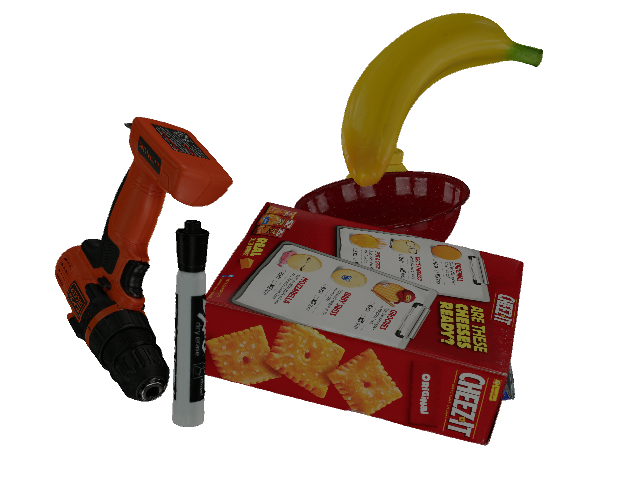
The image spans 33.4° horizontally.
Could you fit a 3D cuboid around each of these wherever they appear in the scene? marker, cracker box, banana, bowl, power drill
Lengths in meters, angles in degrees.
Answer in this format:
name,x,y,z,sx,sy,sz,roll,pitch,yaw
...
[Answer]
name,x,y,z,sx,sy,sz,roll,pitch,yaw
marker,-0.075,0.048,0.616,0.020,0.121,0.020,3,12,-1
cracker box,0.034,0.056,0.793,0.214,0.072,0.164,14,30,8
banana,0.064,-0.100,0.667,0.070,0.037,0.197,32,50,25
bowl,0.059,-0.014,0.981,0.162,0.055,0.162,-8,20,2
power drill,-0.141,0.011,0.853,0.057,0.188,0.185,13,24,-42

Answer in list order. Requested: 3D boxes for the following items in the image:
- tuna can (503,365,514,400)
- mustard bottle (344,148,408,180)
name,x,y,z,sx,sy,sz,roll,pitch,yaw
tuna can,0.205,0.149,1.269,0.034,0.086,0.086,-13,-3,15
mustard bottle,0.066,-0.029,1.210,0.096,0.192,0.058,0,17,-14
